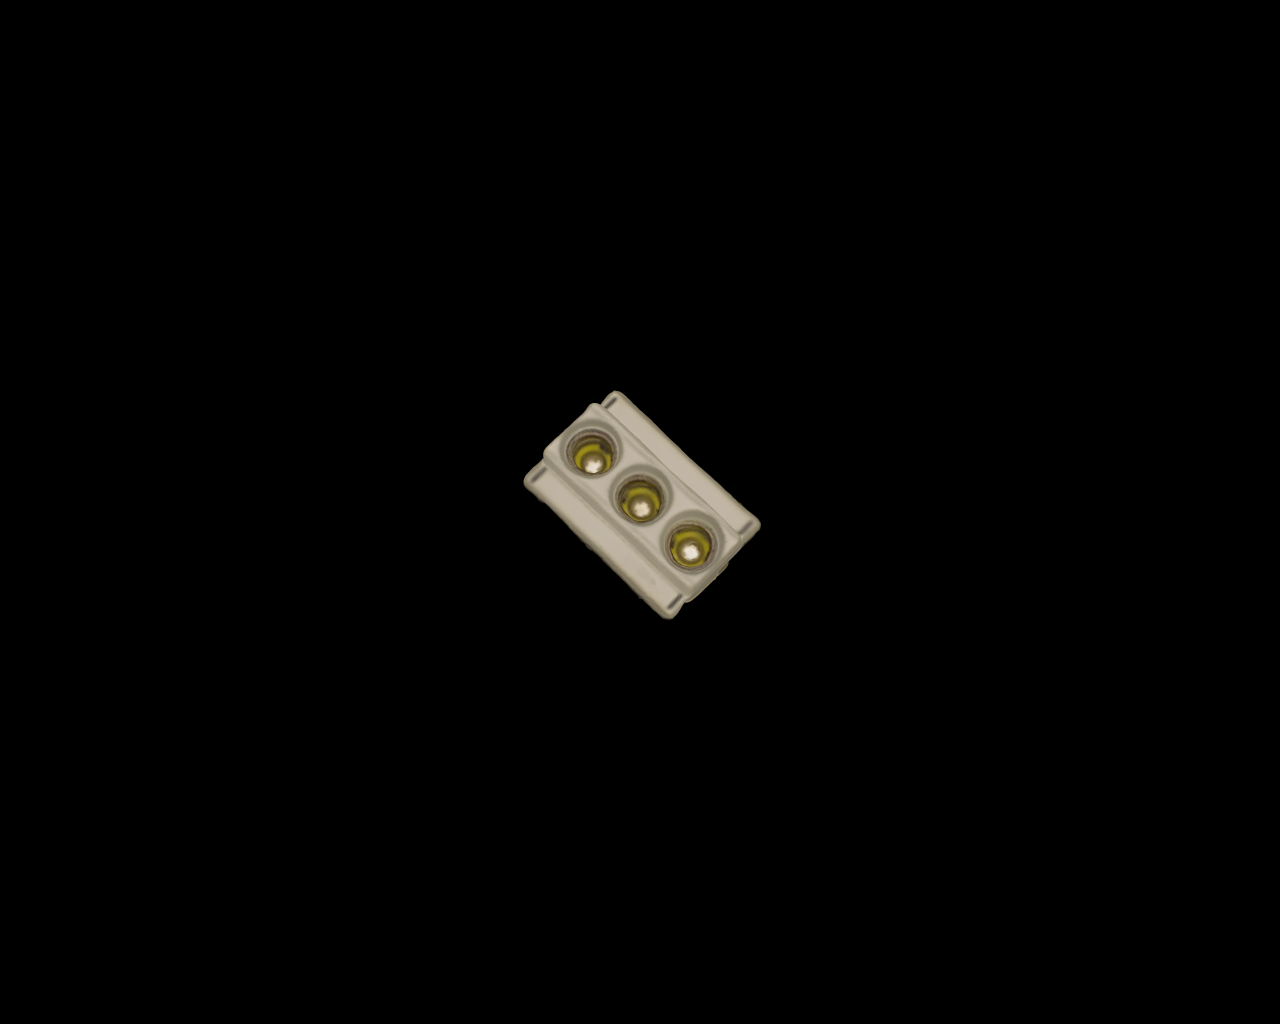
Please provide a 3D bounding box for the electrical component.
[{"bbox_3d":[0.001,-0.003,0.650,0.121,0.079,0.063,43,-12,11],"label":"electrical component"}]
